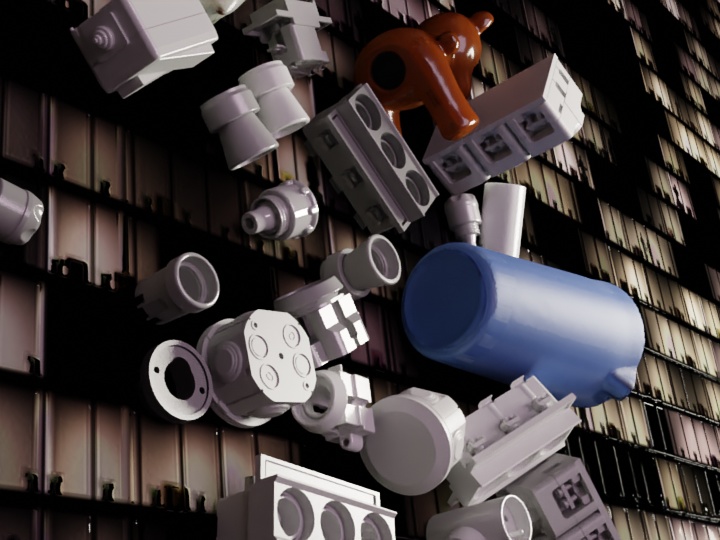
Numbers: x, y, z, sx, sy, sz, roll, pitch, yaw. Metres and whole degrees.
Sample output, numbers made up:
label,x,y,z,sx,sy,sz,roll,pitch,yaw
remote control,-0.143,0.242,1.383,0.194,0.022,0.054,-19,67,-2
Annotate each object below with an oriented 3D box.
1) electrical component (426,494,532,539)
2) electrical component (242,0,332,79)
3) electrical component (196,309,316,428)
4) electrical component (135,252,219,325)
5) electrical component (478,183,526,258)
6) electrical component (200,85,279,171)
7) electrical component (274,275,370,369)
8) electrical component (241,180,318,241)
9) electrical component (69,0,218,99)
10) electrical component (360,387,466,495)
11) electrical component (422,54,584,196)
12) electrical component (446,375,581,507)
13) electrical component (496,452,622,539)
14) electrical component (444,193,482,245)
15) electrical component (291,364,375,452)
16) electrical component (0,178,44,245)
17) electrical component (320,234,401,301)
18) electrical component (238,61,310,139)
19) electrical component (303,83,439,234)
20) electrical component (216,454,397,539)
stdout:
label,x,y,z,sx,sy,sz,roll,pitch,yaw
electrical component,0.090,0.222,0.872,0.044,0.077,0.079,61,35,-7
electrical component,-0.061,-0.206,0.963,0.081,0.042,0.063,-11,82,-55
electrical component,-0.074,0.069,0.768,0.080,0.051,0.080,31,47,-40
electrical component,-0.126,0.014,0.735,0.040,0.046,0.040,31,47,-40
electrical component,0.149,-0.049,1.139,0.079,0.043,0.077,23,73,-85
electrical component,-0.096,-0.113,0.854,0.045,0.045,0.055,-32,96,-56
electrical component,-0.033,0.040,0.836,0.078,0.058,0.057,-28,96,-56
electrical component,-0.067,-0.044,0.853,0.062,0.048,0.048,-23,89,-49
electrical component,-0.159,-0.168,0.788,0.061,0.062,0.096,61,34,-7
electrical component,0.043,0.135,0.861,0.051,0.080,0.080,-20,86,-61
electrical component,0.149,-0.144,1.110,0.061,0.150,0.089,49,38,-22
electrical component,0.124,0.147,0.939,0.121,0.078,0.063,-26,61,-31
electrical component,0.186,0.245,0.969,0.062,0.089,0.150,-29,95,-17
electrical component,0.108,-0.045,1.097,0.035,0.035,0.061,6,67,-52
electrical component,-0.021,0.103,0.824,0.055,0.048,0.066,27,49,-53
electrical component,-0.224,-0.041,0.647,0.061,0.035,0.035,31,47,-38
electrical component,0.000,0.000,0.905,0.045,0.055,0.045,31,47,-40
electrical component,-0.073,-0.142,0.903,0.045,0.045,0.055,-21,87,-56
electrical component,0.008,-0.096,0.968,0.121,0.063,0.078,56,35,-14
electrical component,-0.036,0.182,0.739,0.121,0.063,0.078,28,49,-42
